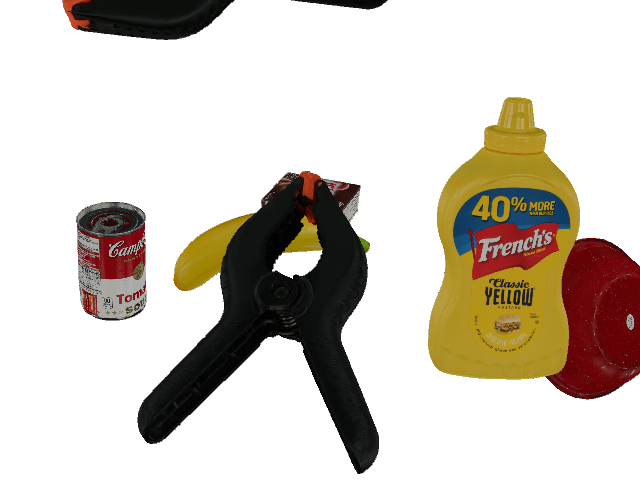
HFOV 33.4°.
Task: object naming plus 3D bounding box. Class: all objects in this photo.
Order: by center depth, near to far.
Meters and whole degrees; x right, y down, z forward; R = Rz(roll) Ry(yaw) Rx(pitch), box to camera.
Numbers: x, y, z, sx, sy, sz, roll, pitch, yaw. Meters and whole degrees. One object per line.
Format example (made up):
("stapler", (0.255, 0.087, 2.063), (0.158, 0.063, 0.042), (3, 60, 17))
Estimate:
("clamp", (-0.010, 0.042, 0.556), (0.120, 0.171, 0.039), (16, -28, 10))
("clamp", (-0.067, -0.184, 0.712), (0.210, 0.164, 0.036), (-31, -17, -9))
("mustard bottle", (0.128, -0.002, 0.733), (0.096, 0.192, 0.058), (2, 16, -1))
("banana", (-0.060, 0.008, 0.911), (0.198, 0.069, 0.037), (-11, 39, 29))
("bowl", (0.282, 0.078, 1.044), (0.161, 0.162, 0.055), (0, 0, -29))
("soup can", (-0.210, 0.021, 1.078), (0.068, 0.102, 0.068), (3, 29, -2))
("pudding box", (-0.010, -0.039, 1.206), (0.090, 0.039, 0.113), (10, 24, 12))
